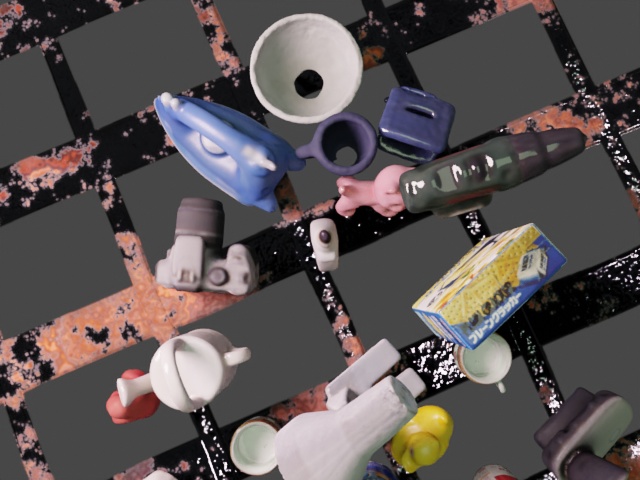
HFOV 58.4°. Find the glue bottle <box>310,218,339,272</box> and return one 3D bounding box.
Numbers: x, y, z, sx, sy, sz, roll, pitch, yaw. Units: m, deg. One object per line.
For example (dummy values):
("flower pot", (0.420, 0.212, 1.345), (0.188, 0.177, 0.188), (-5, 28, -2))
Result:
("glue bottle", (0.007, 0.003, 0.797), (0.037, 0.173, 0.078), (-10, 85, 0))

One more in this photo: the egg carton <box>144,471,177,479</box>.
("egg carton", (-0.217, 0.411, 0.816), (0.107, 0.069, 0.150), (-42, 86, -3))

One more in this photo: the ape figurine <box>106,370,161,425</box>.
("ape figurine", (-0.274, 0.231, 0.820), (0.076, 0.092, 0.078), (35, 86, 3))

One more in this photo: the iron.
("iron", (-0.152, -0.152, 0.826), (0.258, 0.141, 0.119), (33, 86, 3))

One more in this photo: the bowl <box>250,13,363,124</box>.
("bowl", (-0.019, -0.248, 0.867), (0.167, 0.074, 0.167), (0, 85, 0))

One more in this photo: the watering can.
("watering can", (-0.182, 0.182, 0.772), (0.173, 0.194, 0.101), (-39, 86, -3))

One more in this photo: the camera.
("camera", (-0.162, 0.009, 0.833), (0.143, 0.101, 0.137), (4, 85, 1))

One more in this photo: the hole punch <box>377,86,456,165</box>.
("hole punch", (0.141, -0.177, 0.852), (0.108, 0.091, 0.101), (18, 86, 2))

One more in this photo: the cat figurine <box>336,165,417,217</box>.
("cat figurine", (0.086, -0.073, 0.830), (0.128, 0.118, 0.067), (-2, 85, 0))

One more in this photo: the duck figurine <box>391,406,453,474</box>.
("duck figurine", (0.150, 0.288, 0.816), (0.104, 0.086, 0.077), (-45, 86, -3))

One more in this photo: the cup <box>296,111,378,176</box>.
("cup", (0.024, -0.130, 0.847), (0.117, 0.095, 0.092), (-12, 85, -1))

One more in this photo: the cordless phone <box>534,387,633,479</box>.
("cordless phone", (0.381, 0.279, 0.766), (0.094, 0.185, 0.147), (40, 87, 4))

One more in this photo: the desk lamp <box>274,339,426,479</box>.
("desk lamp", (0.048, 0.235, 0.757), (0.203, 0.213, 0.118), (-41, 86, -3))

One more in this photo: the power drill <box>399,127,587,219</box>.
("power drill", (0.216, -0.088, 0.785), (0.229, 0.208, 0.075), (-17, 85, -1))
